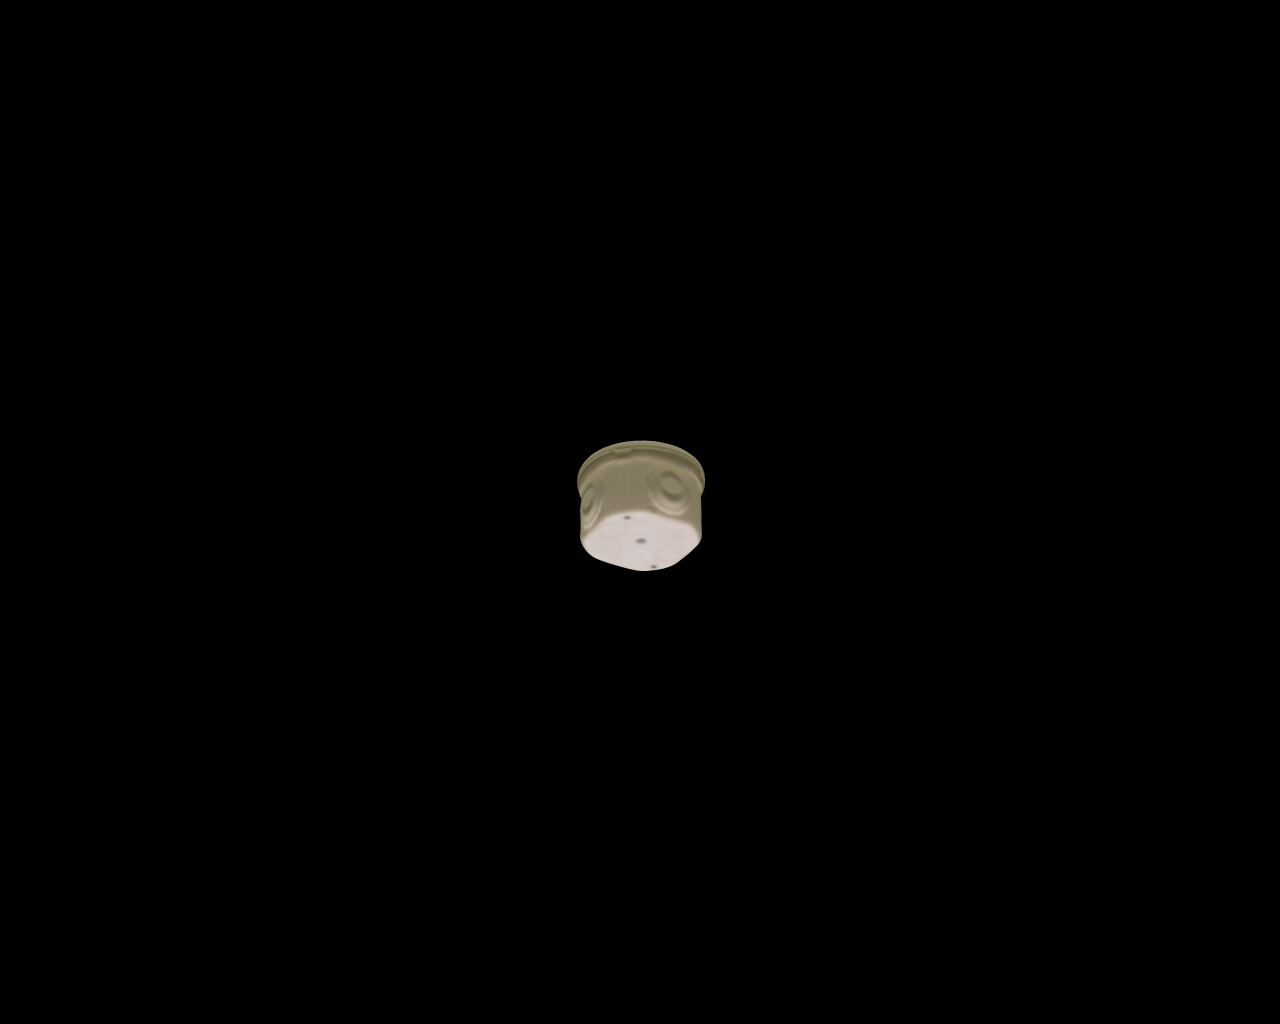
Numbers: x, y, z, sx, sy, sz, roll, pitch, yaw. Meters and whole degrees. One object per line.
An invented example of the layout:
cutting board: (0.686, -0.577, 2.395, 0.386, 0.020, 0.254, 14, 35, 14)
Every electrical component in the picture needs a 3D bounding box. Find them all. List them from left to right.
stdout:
electrical component: (0.001, -0.003, 0.650, 0.080, 0.051, 0.080, 0, -32, 0)
